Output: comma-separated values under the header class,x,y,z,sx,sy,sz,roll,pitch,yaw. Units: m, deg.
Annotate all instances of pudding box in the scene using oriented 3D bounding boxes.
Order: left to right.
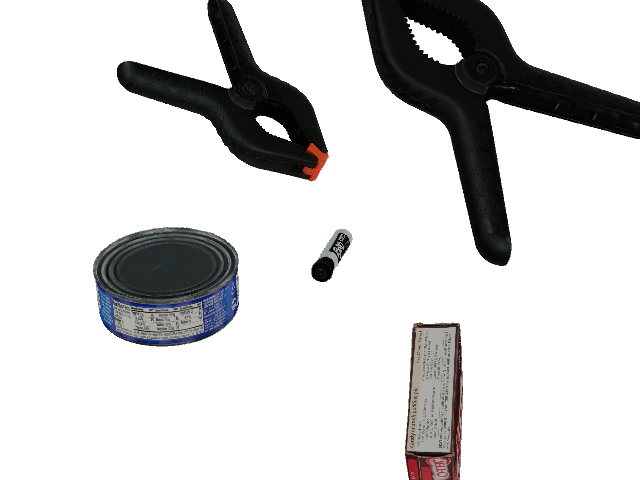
class,x,y,z,sx,sy,sz,roll,pitch,yaw
pudding box,0.084,0.130,0.777,0.039,0.113,0.090,0,-41,8

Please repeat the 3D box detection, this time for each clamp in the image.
class,x,y,z,sx,sy,sz,roll,pitch,yaw
clamp,-0.059,-0.118,0.834,0.171,0.120,0.039,35,-26,-1
clamp,0.096,-0.092,0.681,0.164,0.210,0.036,-45,-9,-27

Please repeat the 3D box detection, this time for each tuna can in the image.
class,x,y,z,sx,sy,sz,roll,pitch,yaw
tuna can,-0.091,0.027,0.638,0.086,0.034,0.086,0,29,0

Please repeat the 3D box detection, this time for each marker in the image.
class,x,y,z,sx,sy,sz,roll,pitch,yaw
marker,0.011,0.013,0.974,0.020,0.020,0.121,0,15,11
